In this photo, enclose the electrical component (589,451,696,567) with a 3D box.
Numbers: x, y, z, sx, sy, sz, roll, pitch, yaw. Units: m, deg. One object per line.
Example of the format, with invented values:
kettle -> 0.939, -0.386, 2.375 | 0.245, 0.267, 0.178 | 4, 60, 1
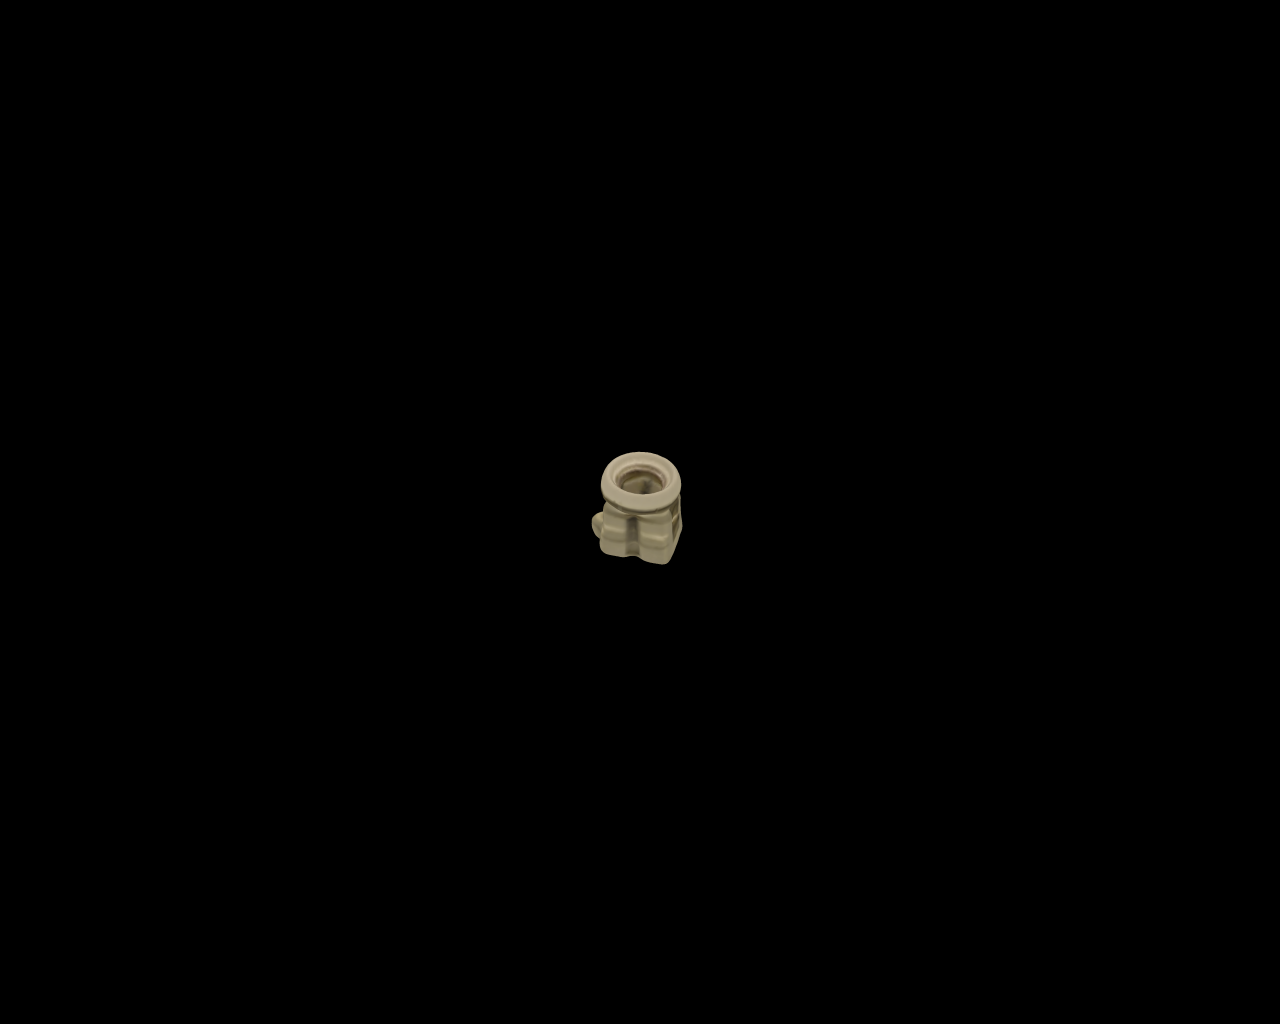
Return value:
electrical component -> 0.001, -0.003, 0.650 | 0.066, 0.055, 0.048 | 10, 43, 11
